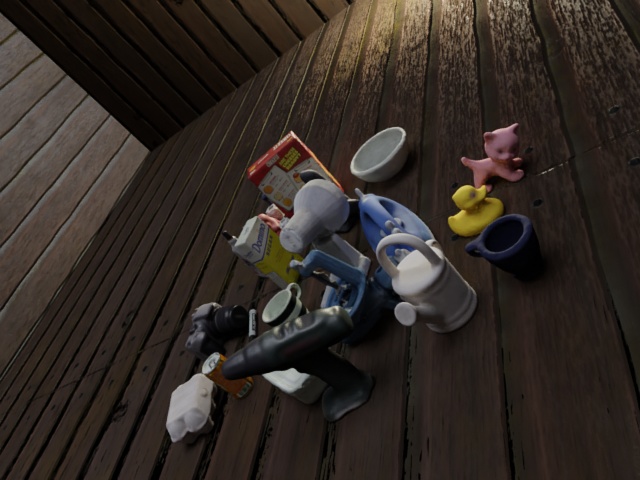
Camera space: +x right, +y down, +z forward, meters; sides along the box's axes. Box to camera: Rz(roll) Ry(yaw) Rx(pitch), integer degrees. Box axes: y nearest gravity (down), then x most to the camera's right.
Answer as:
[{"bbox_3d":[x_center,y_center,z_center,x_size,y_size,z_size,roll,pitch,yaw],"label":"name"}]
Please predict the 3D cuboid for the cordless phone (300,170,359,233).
[{"bbox_3d":[0.001,-0.106,1.409,0.147,0.185,0.094,-10,43,47],"label":"cordless phone"}]

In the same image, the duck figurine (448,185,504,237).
[{"bbox_3d":[0.281,-0.062,1.077,0.104,0.086,0.077,-32,30,23],"label":"duck figurine"}]

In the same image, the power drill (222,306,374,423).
[{"bbox_3d":[-0.019,0.215,0.967,0.229,0.209,0.075,-37,28,14],"label":"power drill"}]

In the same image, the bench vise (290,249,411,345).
[{"bbox_3d":[0.061,0.068,1.050,0.207,0.220,0.121,-46,28,-3],"label":"bench vise"}]

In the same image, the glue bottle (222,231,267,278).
[{"bbox_3d":[-0.194,0.033,1.494,0.077,0.173,0.037,-2,49,52],"label":"glue bottle"}]

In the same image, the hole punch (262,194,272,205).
[{"bbox_3d":[-0.122,-0.147,1.737,0.108,0.091,0.101,-40,28,8],"label":"hole punch"}]

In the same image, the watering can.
[{"bbox_3d":[0.168,0.065,0.938,0.100,0.194,0.173,-32,30,22],"label":"watering can"}]

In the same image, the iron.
[{"bbox_3d":[0.146,-0.019,1.140,0.118,0.142,0.257,-42,27,4],"label":"iron"}]

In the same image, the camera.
[{"bbox_3d":[-0.252,0.210,1.408,0.136,0.101,0.143,-21,36,38],"label":"camera"}]

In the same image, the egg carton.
[{"bbox_3d":[-0.278,0.369,1.258,0.107,0.069,0.150,-36,29,16],"label":"egg carton"}]

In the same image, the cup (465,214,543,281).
[{"bbox_3d":[0.302,0.024,0.920,0.117,0.095,0.092,-19,37,40],"label":"cup"}]

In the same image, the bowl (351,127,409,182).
[{"bbox_3d":[0.162,-0.201,1.443,0.167,0.075,0.167,-33,30,22],"label":"bowl"}]

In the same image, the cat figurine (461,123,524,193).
[{"bbox_3d":[0.337,-0.165,1.109,0.127,0.118,0.067,-25,34,33],"label":"cat figurine"}]

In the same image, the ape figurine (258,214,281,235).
[{"bbox_3d":[-0.144,-0.036,1.610,0.077,0.092,0.076,-7,45,49],"label":"ape figurine"}]

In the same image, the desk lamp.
[{"bbox_3d":[0.011,0.004,1.212,0.117,0.214,0.203,-21,36,37],"label":"desk lamp"}]
